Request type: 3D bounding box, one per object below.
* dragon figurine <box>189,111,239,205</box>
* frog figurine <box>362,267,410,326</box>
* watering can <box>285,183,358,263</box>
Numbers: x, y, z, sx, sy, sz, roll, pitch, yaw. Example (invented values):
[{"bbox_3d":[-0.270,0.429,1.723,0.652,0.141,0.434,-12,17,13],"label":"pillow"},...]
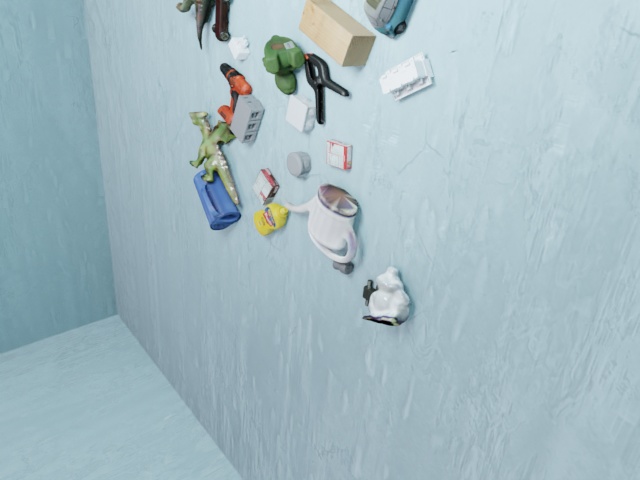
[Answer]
[{"bbox_3d":[-0.398,-0.356,2.040,0.414,0.123,0.238,47,128,18],"label":"dragon figurine"},{"bbox_3d":[0.201,0.161,1.479,0.136,0.122,0.162,-21,50,61],"label":"frog figurine"},{"bbox_3d":[0.005,-0.081,1.611,0.353,0.105,0.219,45,134,32],"label":"watering can"}]
